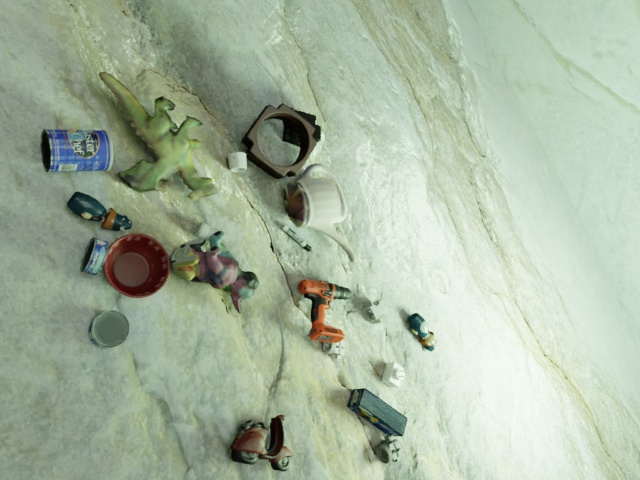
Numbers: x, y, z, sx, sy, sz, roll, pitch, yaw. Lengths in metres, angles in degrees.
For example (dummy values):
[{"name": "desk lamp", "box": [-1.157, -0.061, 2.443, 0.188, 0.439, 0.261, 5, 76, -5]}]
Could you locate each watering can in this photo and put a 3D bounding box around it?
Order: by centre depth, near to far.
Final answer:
[{"name": "watering can", "box": [0.005, -0.083, 1.657, 0.225, 0.350, 0.103, -8, -12, -38]}]

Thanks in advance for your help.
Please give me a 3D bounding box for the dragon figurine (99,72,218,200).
[{"name": "dragon figurine", "box": [-0.447, -0.245, 1.380, 0.407, 0.247, 0.121, 30, -25, -24]}]
